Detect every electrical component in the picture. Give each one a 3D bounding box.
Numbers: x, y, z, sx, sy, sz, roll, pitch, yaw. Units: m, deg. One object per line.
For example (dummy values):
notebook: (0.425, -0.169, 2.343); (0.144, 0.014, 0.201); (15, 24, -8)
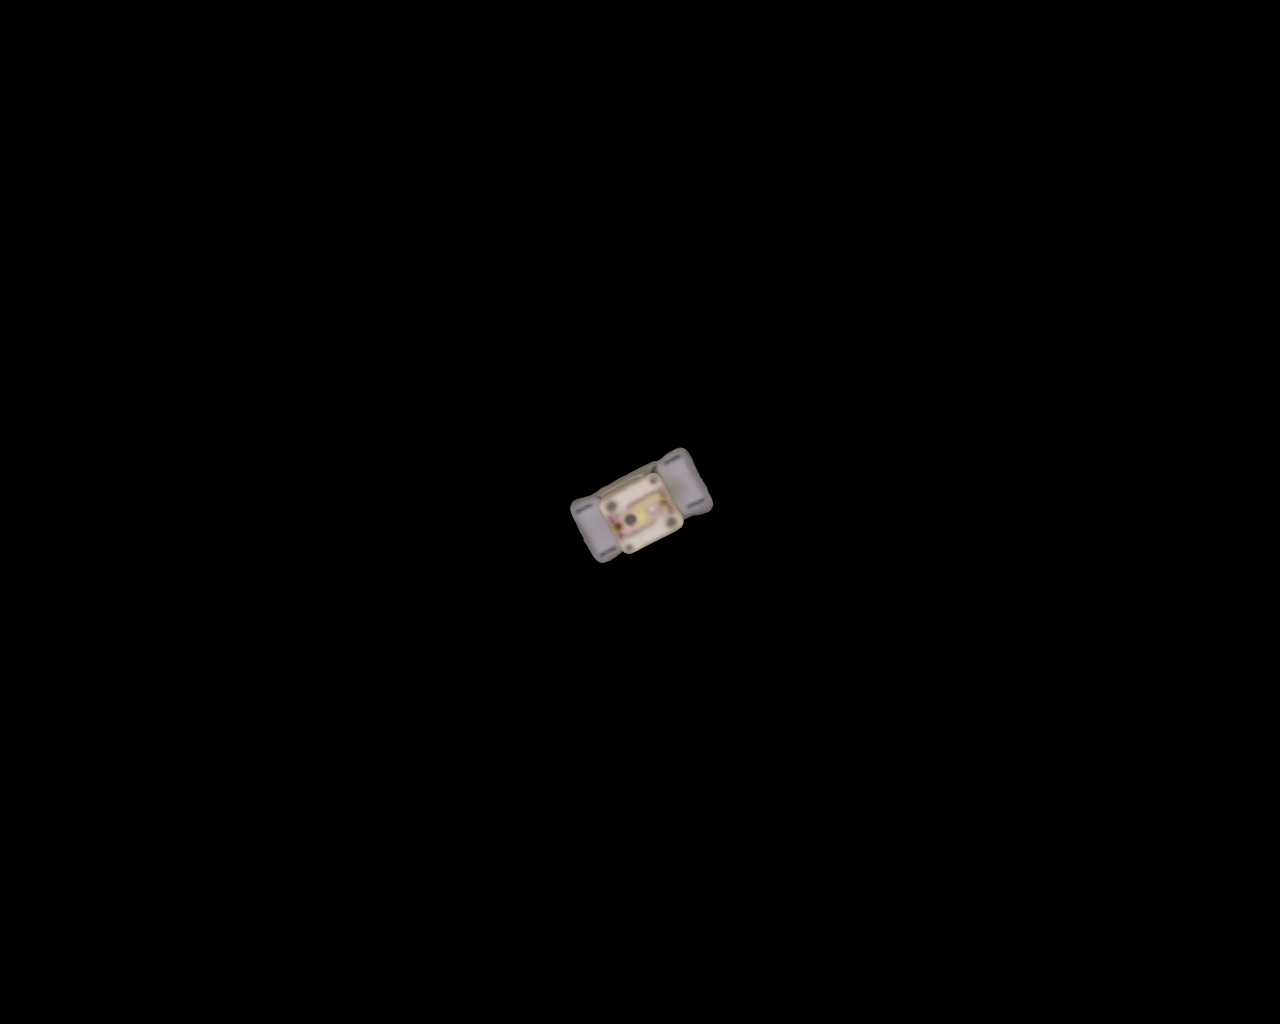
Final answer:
electrical component: (0.001, -0.003, 0.650); (0.081, 0.042, 0.064); (-28, 7, 4)
